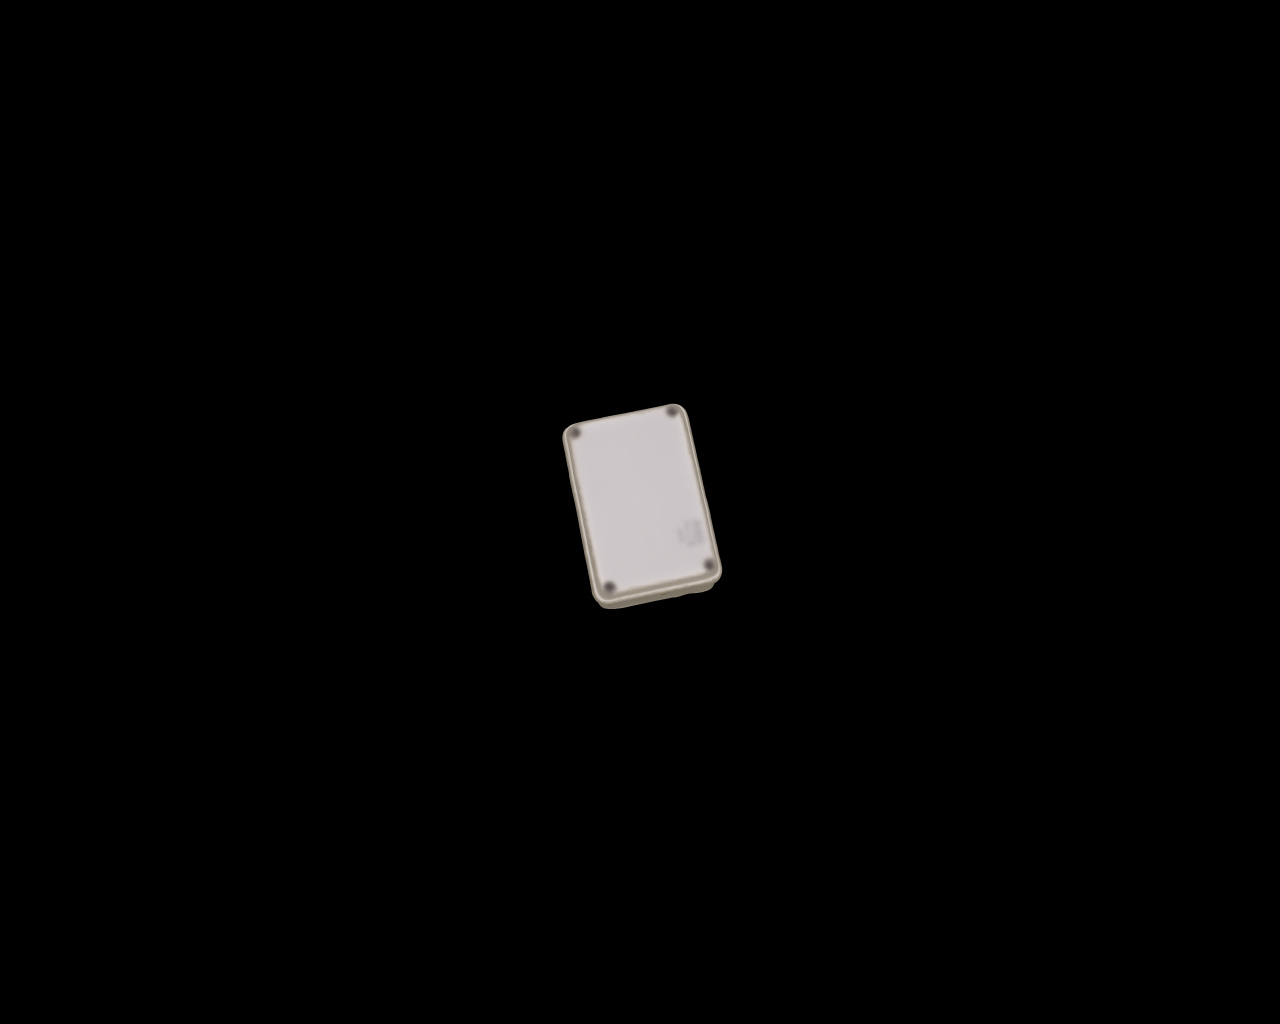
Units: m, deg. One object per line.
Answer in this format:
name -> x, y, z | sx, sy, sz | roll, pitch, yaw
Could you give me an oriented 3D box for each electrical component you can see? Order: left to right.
electrical component -> 0.001, -0.003, 0.650 | 0.078, 0.113, 0.057 | -11, -11, -2
